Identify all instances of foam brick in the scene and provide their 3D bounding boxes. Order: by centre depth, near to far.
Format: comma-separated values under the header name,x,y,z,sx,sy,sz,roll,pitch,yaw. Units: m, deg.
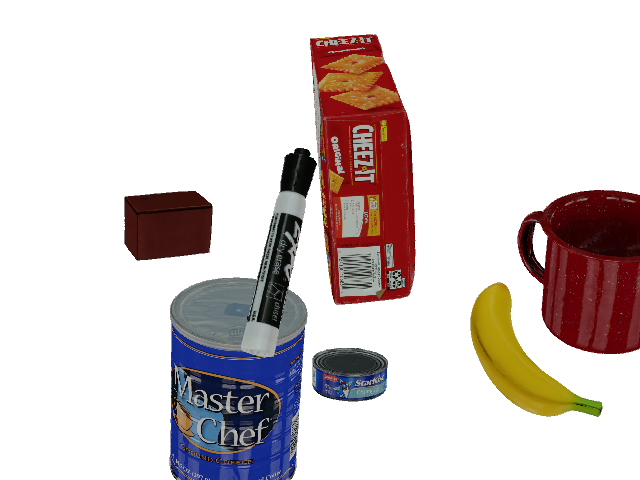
name,x,y,z,sx,sy,sz,roll,pitch,yaw
foam brick,-0.153,-0.016,1.069,0.078,0.051,0.053,-6,22,-23

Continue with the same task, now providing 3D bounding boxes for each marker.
name,x,y,z,sx,sy,sz,roll,pitch,yaw
marker,-0.022,0.005,0.599,0.020,0.121,0.020,11,-16,3

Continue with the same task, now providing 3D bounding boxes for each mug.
name,x,y,z,sx,sy,sz,roll,pitch,yaw
mug,0.185,0.019,0.731,0.117,0.081,0.093,24,40,36

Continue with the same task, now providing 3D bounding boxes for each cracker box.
name,x,y,z,sx,sy,sz,roll,pitch,yaw
cracker box,0.034,-0.069,0.914,0.072,0.164,0.213,-4,26,0

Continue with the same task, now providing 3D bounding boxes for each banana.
name,x,y,z,sx,sy,sz,roll,pitch,yaw
banana,0.168,0.096,0.933,0.069,0.037,0.198,6,29,-21

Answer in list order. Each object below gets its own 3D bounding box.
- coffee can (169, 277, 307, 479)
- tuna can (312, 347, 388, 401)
name,x,y,z,sx,sy,sz,roll,pitch,yaw
coffee can,-0.065,0.113,0.825,0.103,0.140,0.103,3,25,-2
tuna can,0.033,0.151,1.204,0.086,0.034,0.086,1,14,-1
